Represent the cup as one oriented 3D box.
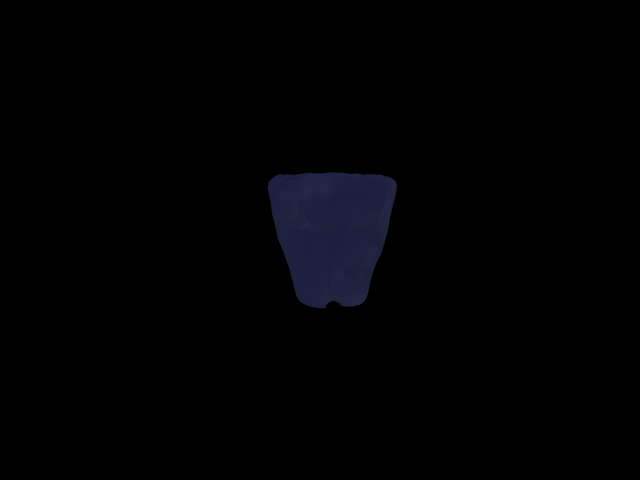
[{"bbox_3d":[0.004,0.001,0.400,0.091,0.095,0.118,2,5,24],"label":"cup"}]
